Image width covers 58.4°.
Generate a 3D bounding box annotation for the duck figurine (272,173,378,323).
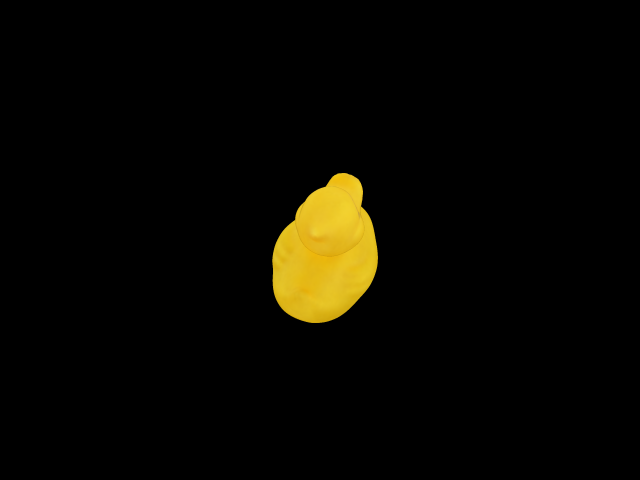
[{"bbox_3d":[0.004,0.001,0.400,0.077,0.086,0.105,20,66,10],"label":"duck figurine"}]
